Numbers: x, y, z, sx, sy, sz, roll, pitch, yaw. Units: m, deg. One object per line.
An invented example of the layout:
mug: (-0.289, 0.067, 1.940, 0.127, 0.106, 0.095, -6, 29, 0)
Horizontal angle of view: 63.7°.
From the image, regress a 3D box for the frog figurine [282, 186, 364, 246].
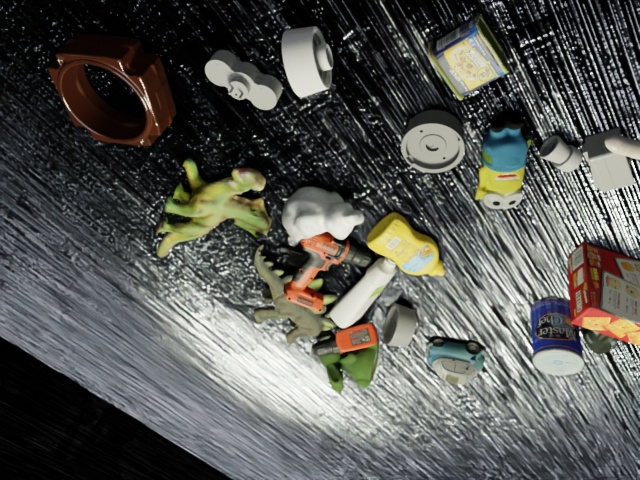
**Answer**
frog figurine: (0.003, -0.053, 1.057, 0.139, 0.122, 0.159, -28, 14, -37)

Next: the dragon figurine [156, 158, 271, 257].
dragon figurine: (-0.236, -0.048, 1.191, 0.242, 0.125, 0.401, 18, -39, -12)

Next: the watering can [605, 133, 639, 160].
watering can: (0.615, -0.101, 0.754, 0.346, 0.104, 0.224, 15, -6, -21)
